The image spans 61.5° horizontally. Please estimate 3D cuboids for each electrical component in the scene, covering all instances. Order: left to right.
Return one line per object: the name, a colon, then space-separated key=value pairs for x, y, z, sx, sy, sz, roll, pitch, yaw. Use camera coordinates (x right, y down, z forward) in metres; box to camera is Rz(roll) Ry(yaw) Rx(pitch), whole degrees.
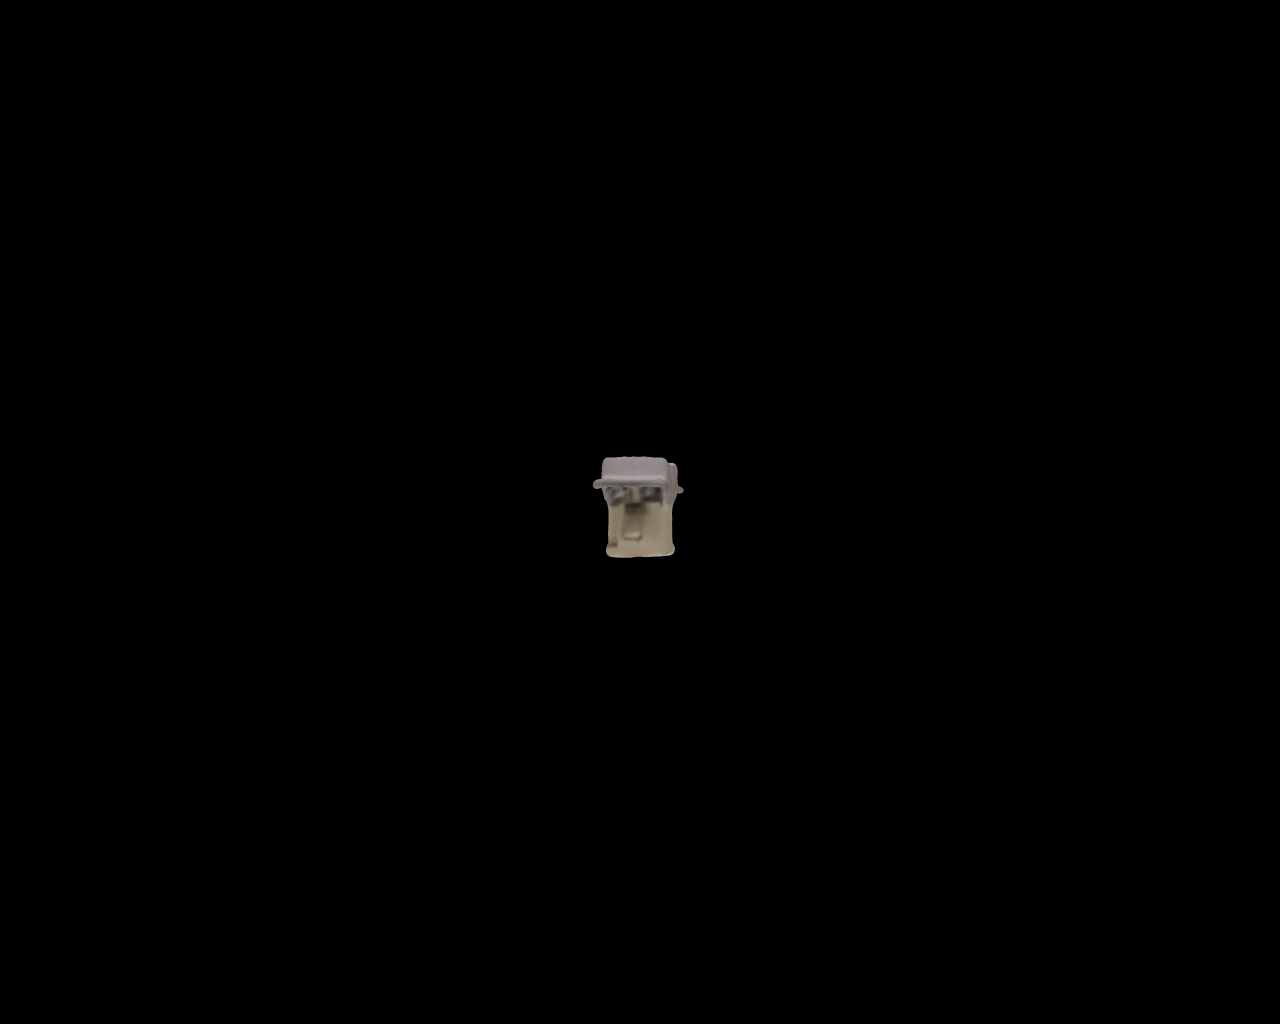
electrical component: x=0.001 y=-0.003 z=0.650 sx=0.042 sy=0.063 sz=0.081 roll=0 pitch=-2 yaw=11
